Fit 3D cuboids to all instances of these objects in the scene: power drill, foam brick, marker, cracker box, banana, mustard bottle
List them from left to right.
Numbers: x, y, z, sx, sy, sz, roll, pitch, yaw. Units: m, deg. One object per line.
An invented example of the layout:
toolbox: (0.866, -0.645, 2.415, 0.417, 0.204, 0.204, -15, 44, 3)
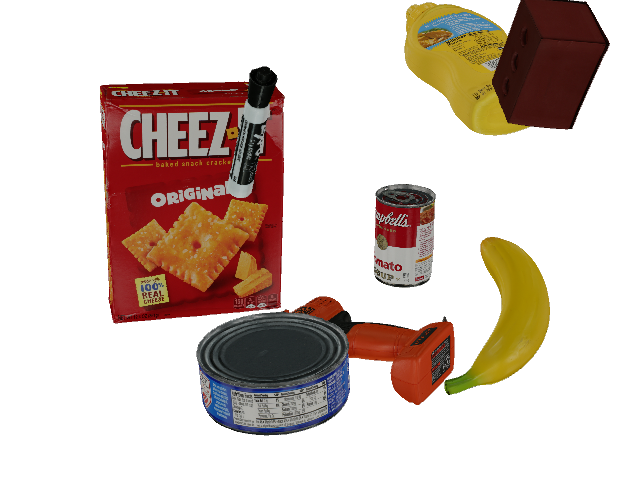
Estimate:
cracker box: (-0.118, -0.036, 0.997, 0.164, 0.214, 0.072, -3, 21, -14)
marker: (-0.049, -0.076, 0.753, 0.020, 0.020, 0.121, 0, -38, -14)
power drill: (0.026, 0.111, 1.059, 0.188, 0.057, 0.184, 9, 23, 28)
mustard bottle: (0.133, -0.171, 0.989, 0.096, 0.058, 0.192, -19, 44, -17)
banana: (0.148, 0.052, 0.851, 0.070, 0.037, 0.197, 5, 34, 16)
foam brick: (0.161, -0.126, 0.758, 0.051, 0.053, 0.078, 1, -45, -13)

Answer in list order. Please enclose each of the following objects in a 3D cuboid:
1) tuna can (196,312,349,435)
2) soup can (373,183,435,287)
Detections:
tuna can: (-0.026, 0.074, 0.603, 0.086, 0.034, 0.086, -3, 22, 1)
soup can: (0.095, -0.006, 1.221, 0.068, 0.102, 0.068, 0, 24, 0)
